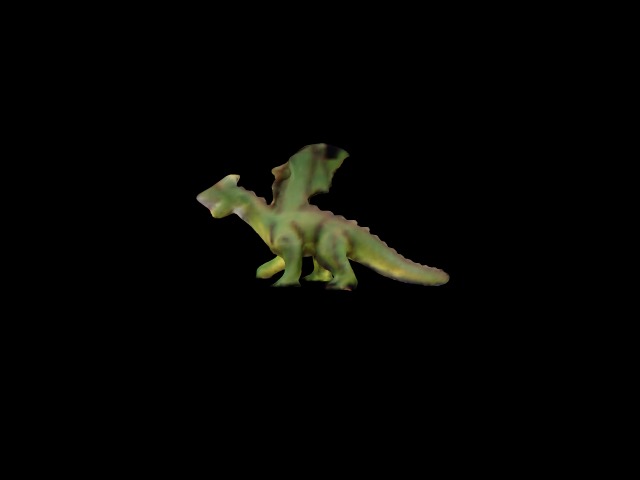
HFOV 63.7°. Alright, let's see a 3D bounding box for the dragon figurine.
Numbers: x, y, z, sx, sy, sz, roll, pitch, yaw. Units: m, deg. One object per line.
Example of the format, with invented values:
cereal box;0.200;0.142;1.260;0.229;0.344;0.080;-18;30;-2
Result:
dragon figurine;0.003;-0.043;0.850;0.410;0.243;0.122;0;-3;2
